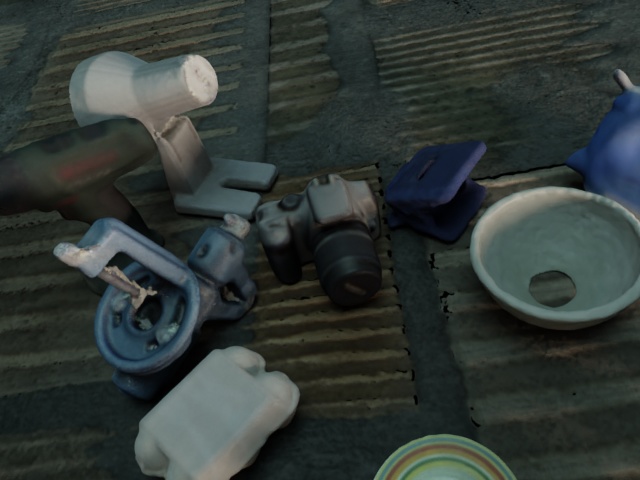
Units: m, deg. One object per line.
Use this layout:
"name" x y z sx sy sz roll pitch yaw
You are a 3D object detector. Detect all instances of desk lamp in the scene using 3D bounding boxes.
"desk lamp" -0.182 -0.140 0.731 0.202 0.214 0.118 7 53 20

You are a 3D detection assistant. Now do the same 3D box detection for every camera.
"camera" 0.006 0.002 0.639 0.143 0.101 0.136 -16 49 0

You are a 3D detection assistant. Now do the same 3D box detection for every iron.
"iron" 0.395 -0.078 0.583 0.119 0.142 0.257 -40 53 -19

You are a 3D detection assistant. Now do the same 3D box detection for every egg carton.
"egg carton" -0.096 0.173 0.540 0.107 0.069 0.150 30 63 32

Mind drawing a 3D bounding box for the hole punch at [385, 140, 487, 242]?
"hole punch" 0.133 -0.067 0.672 0.100 0.091 0.109 22 59 29

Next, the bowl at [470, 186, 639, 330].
"bowl" 0.236 0.028 0.577 0.167 0.075 0.167 -7 49 8

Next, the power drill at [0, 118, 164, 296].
"power drill" -0.279 -0.033 0.667 0.230 0.209 0.075 -38 52 -18

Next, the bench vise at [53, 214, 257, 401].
"bench vise" -0.164 0.032 0.576 0.121 0.220 0.207 9 53 21
